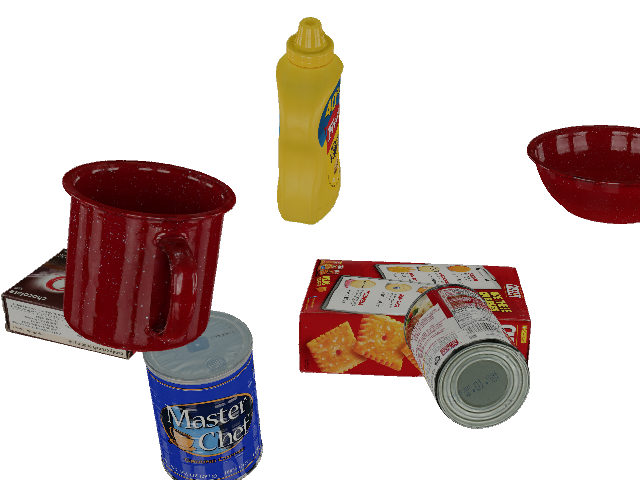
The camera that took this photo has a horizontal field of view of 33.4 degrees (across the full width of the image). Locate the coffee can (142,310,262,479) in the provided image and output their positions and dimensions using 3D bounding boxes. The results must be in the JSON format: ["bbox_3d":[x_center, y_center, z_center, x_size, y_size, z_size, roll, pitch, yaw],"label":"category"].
[{"bbox_3d":[-0.111,0.153,1.030,0.103,0.140,0.103,-2,34,1],"label":"coffee can"}]

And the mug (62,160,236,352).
[{"bbox_3d":[-0.092,0.013,0.576,0.093,0.081,0.117,-2,23,-29],"label":"mug"}]

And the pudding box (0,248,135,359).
[{"bbox_3d":[-0.179,0.048,0.844,0.114,0.039,0.090,8,25,18],"label":"pudding box"}]

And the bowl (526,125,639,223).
[{"bbox_3d":[0.272,-0.058,0.994,0.162,0.055,0.162,-1,25,0],"label":"bowl"}]

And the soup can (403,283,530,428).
[{"bbox_3d":[0.103,0.080,0.759,0.068,0.068,0.102,0,19,-8],"label":"soup can"}]

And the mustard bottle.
[{"bbox_3d":[-0.010,-0.114,0.963,0.058,0.192,0.096,10,44,11],"label":"mustard bottle"}]

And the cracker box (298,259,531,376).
[{"bbox_3d":[0.092,0.078,1.062,0.214,0.072,0.164,2,17,5],"label":"cracker box"}]
